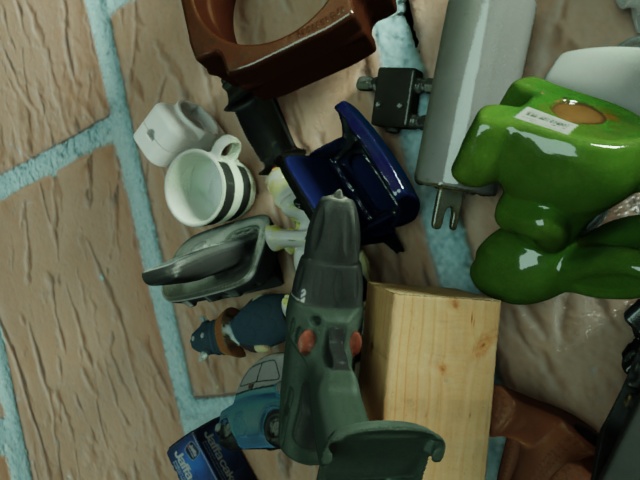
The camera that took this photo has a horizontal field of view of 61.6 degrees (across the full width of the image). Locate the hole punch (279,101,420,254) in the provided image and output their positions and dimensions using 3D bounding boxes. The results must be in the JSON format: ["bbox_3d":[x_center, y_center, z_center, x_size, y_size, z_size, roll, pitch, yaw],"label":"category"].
[{"bbox_3d":[0.043,-0.060,0.510,0.092,0.116,0.142,-44,71,30],"label":"hole punch"}]

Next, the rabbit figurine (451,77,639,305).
[{"bbox_3d":[0.182,-0.019,0.414,0.159,0.121,0.170,21,131,19],"label":"rabbit figurine"}]

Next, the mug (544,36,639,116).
[{"bbox_3d":[0.239,-0.121,0.426,0.107,0.080,0.109,24,79,32],"label":"mug"}]

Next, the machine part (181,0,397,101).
[{"bbox_3d":[-0.036,-0.259,0.541,0.202,0.087,0.201,-19,76,18],"label":"machine part"}]

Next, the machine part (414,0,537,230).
[{"bbox_3d":[0.137,-0.127,0.479,0.079,0.079,0.243,14,98,27],"label":"machine part"}]

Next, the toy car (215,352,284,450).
[{"bbox_3d":[-0.037,0.175,0.587,0.162,0.109,0.103,-18,61,39],"label":"toy car"}]

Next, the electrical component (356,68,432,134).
[{"bbox_3d":[0.077,-0.139,0.540,0.094,0.021,0.063,14,100,31],"label":"electrical component"}]

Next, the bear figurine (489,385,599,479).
[{"bbox_3d":[0.165,0.237,0.462,0.195,0.132,0.120,-57,37,15],"label":"bear figurine"}]

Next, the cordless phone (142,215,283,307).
[{"bbox_3d":[-0.137,0.033,0.576,0.147,0.184,0.088,-14,91,28],"label":"cordless phone"}]

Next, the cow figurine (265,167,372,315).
[{"bbox_3d":[-0.002,-0.003,0.566,0.098,0.068,0.167,-13,90,23],"label":"cow figurine"}]

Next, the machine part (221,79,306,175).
[{"bbox_3d":[-0.063,-0.141,0.609,0.084,0.039,0.139,-25,80,22],"label":"machine part"}]

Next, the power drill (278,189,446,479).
[{"bbox_3d":[0.012,0.098,0.395,0.207,0.086,0.231,-127,43,-62],"label":"power drill"}]

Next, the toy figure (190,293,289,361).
[{"bbox_3d":[-0.088,0.105,0.626,0.154,0.064,0.057,-23,120,32],"label":"toy figure"}]

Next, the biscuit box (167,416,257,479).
[{"bbox_3d":[-0.105,0.319,0.645,0.059,0.063,0.203,-40,75,24],"label":"biscuit box"}]

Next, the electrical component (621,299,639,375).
[{"bbox_3d":[0.306,0.090,0.411,0.134,0.058,0.115,48,111,17],"label":"electrical component"}]

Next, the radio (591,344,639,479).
[{"bbox_3d":[0.248,0.064,0.333,0.073,0.131,0.229,25,104,26],"label":"radio"}]
